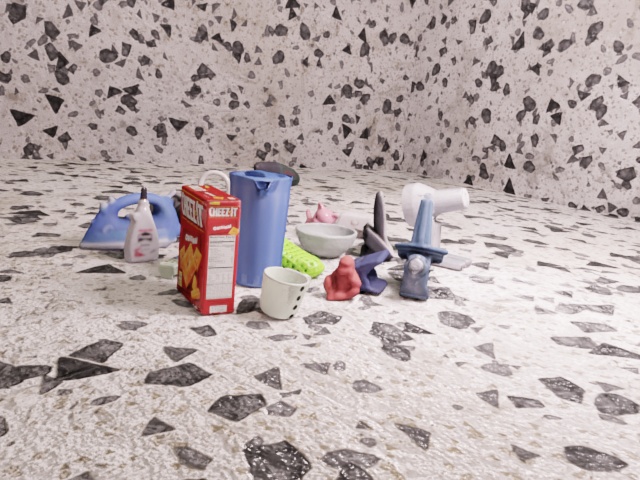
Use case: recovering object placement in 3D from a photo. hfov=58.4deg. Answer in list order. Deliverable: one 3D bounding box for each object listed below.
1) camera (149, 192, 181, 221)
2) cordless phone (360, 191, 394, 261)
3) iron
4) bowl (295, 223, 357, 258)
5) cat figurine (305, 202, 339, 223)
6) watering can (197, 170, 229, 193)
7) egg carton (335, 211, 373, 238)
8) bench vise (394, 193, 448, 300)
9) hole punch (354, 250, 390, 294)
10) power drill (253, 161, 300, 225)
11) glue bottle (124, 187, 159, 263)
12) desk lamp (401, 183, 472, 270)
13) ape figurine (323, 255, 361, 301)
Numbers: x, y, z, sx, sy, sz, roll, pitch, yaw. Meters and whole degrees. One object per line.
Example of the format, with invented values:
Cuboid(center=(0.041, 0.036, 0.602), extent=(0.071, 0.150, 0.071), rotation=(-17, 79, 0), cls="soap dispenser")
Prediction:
Cuboid(center=(-0.411, -0.083, 1.675), extent=(0.144, 0.101, 0.136), rotation=(-4, 16, -36), cls="camera")
Cuboid(center=(0.163, -0.045, 1.560), extent=(0.094, 0.185, 0.147), rotation=(5, 13, 0), cls="cordless phone")
Cuboid(center=(-0.472, -0.055, 1.440), extent=(0.259, 0.141, 0.118), rotation=(-6, 17, -41), cls="iron")
Cuboid(center=(0.014, 0.005, 1.526), extent=(0.167, 0.075, 0.167), rotation=(5, 13, -1), cls="bowl")
Cuboid(center=(-0.004, -0.057, 1.693), extent=(0.067, 0.118, 0.127), rotation=(-5, 16, -37), cls="cat figurine")
Cuboid(center=(-0.287, -0.091, 1.555), extent=(0.101, 0.194, 0.172), rotation=(-1, 14, -24), cls="watering can")
Cuboid(center=(0.117, -0.046, 1.805), extent=(0.150, 0.069, 0.107), rotation=(9, 13, 14), cls="egg carton")
Cuboid(center=(0.234, 0.012, 1.262), extent=(0.121, 0.220, 0.207), rotation=(4, 13, -5), cls="bench vise")
Cuboid(center=(0.100, 0.064, 1.270), extent=(0.101, 0.091, 0.109), rotation=(9, 13, 15), cls="hole punch")
Cuboid(center=(-0.144, -0.151, 1.842), extent=(0.075, 0.208, 0.230), rotation=(12, 14, 26), cls="power drill")
Cuboid(center=(-0.406, -0.036, 1.311), extent=(0.037, 0.173, 0.078), rotation=(17, 18, 42), cls="glue bottle")
Cuboid(center=(0.319, -0.045, 1.561), extent=(0.202, 0.213, 0.118), rotation=(13, 15, 30), cls="desk lamp")
Cuboid(center=(0.050, 0.077, 1.190), extent=(0.077, 0.092, 0.076), rotation=(11, 14, 24), cls="ape figurine")
